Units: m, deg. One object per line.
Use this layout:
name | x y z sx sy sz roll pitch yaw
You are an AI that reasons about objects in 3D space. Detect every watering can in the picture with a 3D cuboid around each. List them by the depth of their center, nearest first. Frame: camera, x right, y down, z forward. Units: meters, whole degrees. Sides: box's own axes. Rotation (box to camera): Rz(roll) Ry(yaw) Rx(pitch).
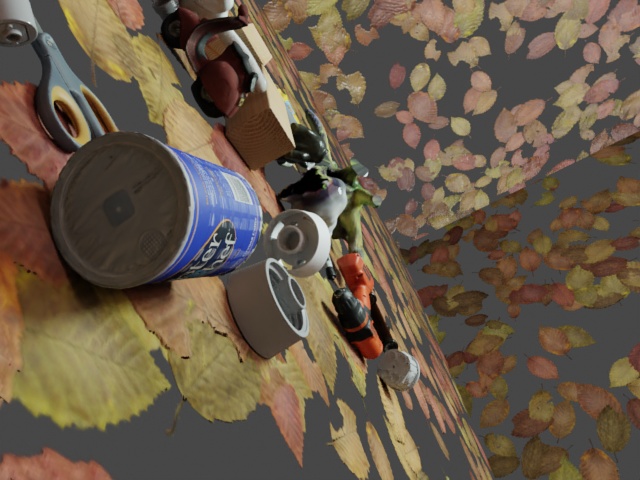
watering can | -0.192 -0.420 0.888 0.105 0.342 0.226 -27 23 -16

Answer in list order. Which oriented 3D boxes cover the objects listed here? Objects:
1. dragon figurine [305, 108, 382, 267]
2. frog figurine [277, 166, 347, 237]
dragon figurine | 0.030 -0.097 1.223 0.122 0.419 0.237 -10 -34 -18
frog figurine | 0.003 -0.051 1.019 0.122 0.156 0.140 3 45 30
